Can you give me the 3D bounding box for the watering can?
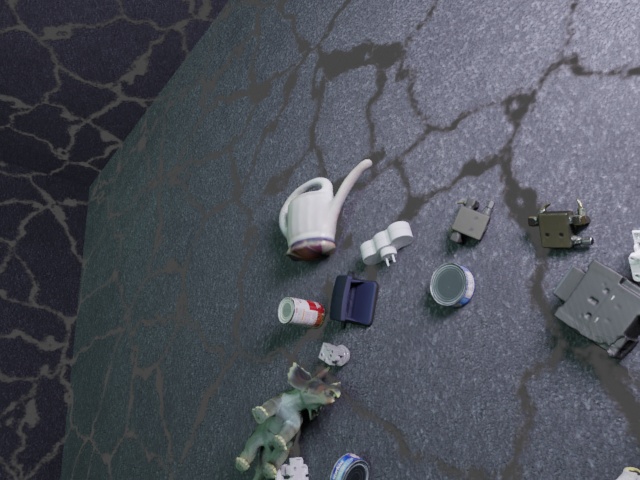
[{"bbox_3d":[0.004,-0.067,1.336,0.344,0.103,0.228,-22,60,43],"label":"watering can"}]
